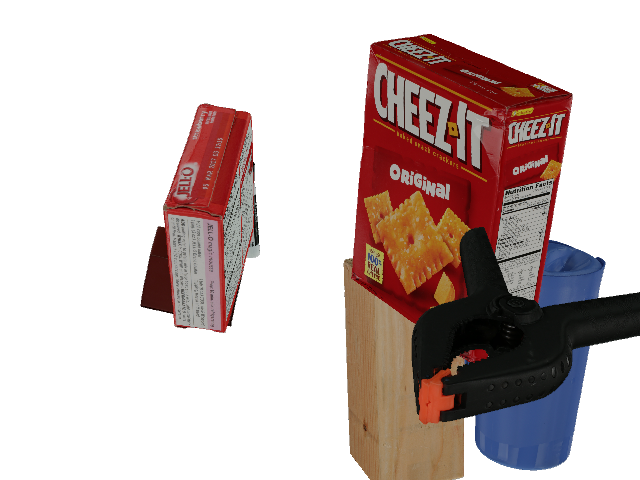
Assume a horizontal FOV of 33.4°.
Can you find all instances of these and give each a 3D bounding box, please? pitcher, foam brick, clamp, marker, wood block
[{"bbox_3d":[0.225,0.127,1.179,0.149,0.243,0.145,6,17,12],"label":"pitcher"},{"bbox_3d":[-0.104,0.029,0.877,0.078,0.051,0.053,13,27,-5],"label":"foam brick"},{"bbox_3d":[0.112,0.049,0.656,0.165,0.036,0.209,22,33,38],"label":"clamp"},{"bbox_3d":[-0.078,-0.035,1.154,0.020,0.121,0.020,-1,34,0],"label":"marker"},{"bbox_3d":[0.080,0.122,1.020,0.090,0.206,0.091,-7,18,-17],"label":"wood block"}]

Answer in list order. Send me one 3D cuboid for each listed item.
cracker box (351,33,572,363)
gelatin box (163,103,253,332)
[{"bbox_3d":[0.100,-0.034,0.836,0.072,0.214,0.164,-15,32,-31],"label":"cracker box"},{"bbox_3d":[-0.054,-0.010,0.527,0.030,0.073,0.089,7,-42,4],"label":"gelatin box"}]
